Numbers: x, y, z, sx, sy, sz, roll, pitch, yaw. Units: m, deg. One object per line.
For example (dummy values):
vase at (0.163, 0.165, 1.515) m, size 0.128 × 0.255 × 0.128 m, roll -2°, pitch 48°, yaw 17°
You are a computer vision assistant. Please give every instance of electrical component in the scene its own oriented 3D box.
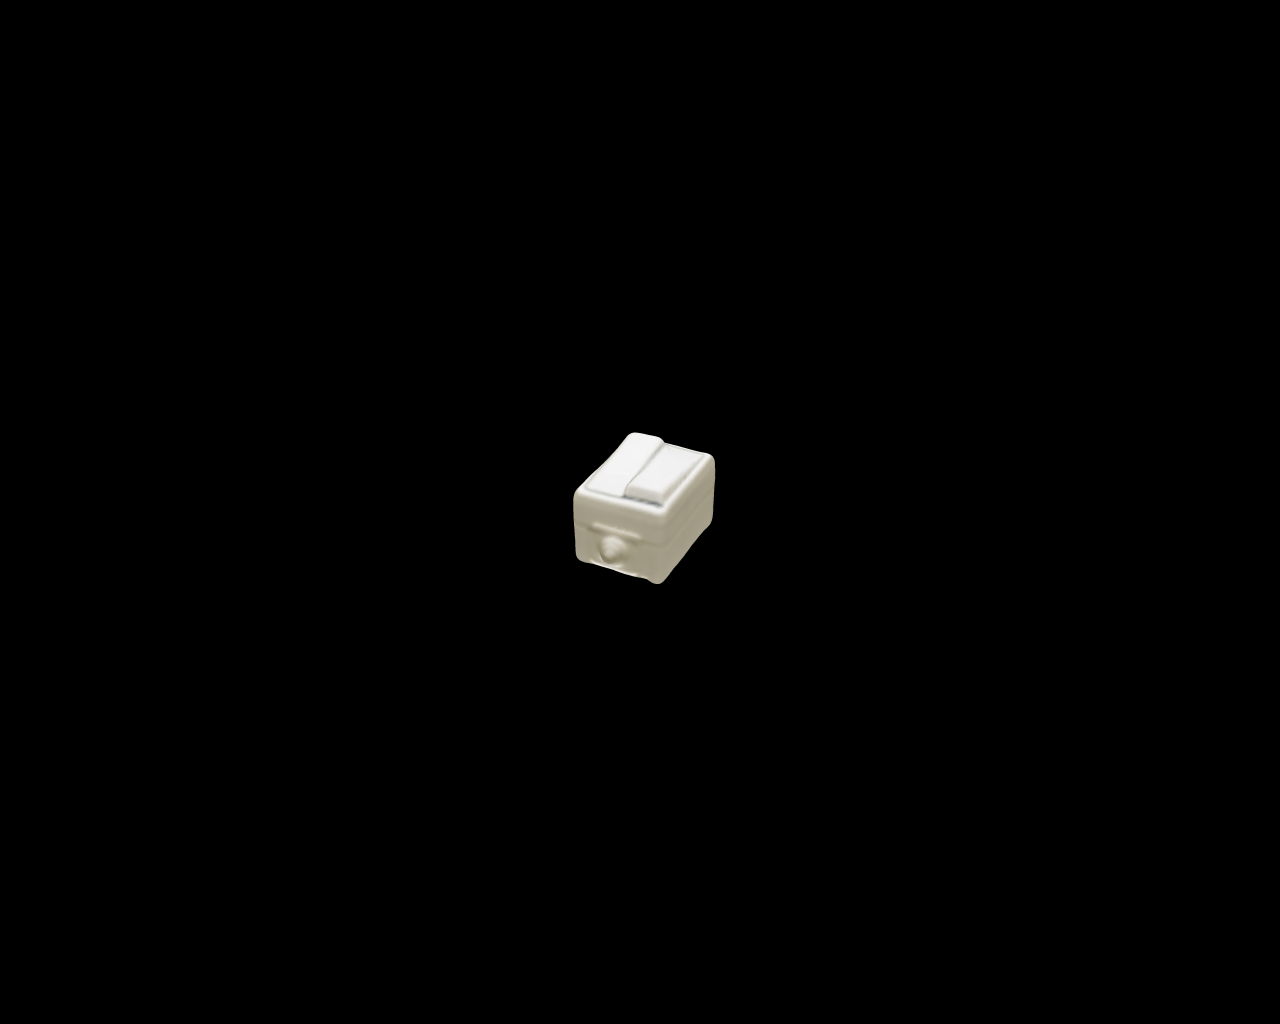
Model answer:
electrical component at (0.001, -0.003, 0.650) m, size 0.062 × 0.061 × 0.096 m, roll 16°, pitch 37°, yaw 22°
